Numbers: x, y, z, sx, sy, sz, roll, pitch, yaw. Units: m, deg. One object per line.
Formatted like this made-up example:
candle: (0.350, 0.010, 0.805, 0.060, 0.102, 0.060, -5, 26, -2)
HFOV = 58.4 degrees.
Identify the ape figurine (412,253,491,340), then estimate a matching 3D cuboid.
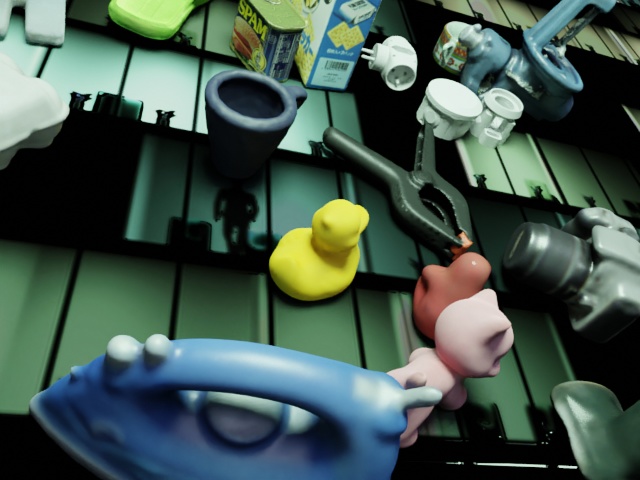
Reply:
ape figurine: (0.129, 0.048, 0.536, 0.076, 0.092, 0.077, -25, 63, -37)

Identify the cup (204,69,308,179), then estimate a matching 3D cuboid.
cup: (-0.069, -0.115, 0.593, 0.118, 0.095, 0.091, -25, 64, -38)

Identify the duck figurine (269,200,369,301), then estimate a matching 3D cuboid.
duck figurine: (0.005, 0.002, 0.527, 0.105, 0.086, 0.077, -29, 66, -39)

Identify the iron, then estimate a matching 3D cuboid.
iron: (-0.056, 0.106, 0.368, 0.258, 0.141, 0.118, 15, 46, -11)

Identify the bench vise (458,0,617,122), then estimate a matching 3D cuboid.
bench vise: (0.313, -0.275, 0.814, 0.208, 0.219, 0.121, 0, 50, -23)

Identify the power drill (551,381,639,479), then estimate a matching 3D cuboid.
power drill: (0.288, 0.113, 0.465, 0.076, 0.208, 0.229, 5, 49, -19)

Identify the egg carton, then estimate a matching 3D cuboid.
egg carton: (-0.307, -0.107, 0.500, 0.107, 0.069, 0.150, 33, 46, 7)

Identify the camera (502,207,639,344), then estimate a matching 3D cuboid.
camera: (0.280, 0.016, 0.624, 0.137, 0.100, 0.143, 23, 45, -3)

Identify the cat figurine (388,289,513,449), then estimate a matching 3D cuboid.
cat figurine: (0.106, 0.095, 0.466, 0.128, 0.117, 0.067, -24, 63, -37)

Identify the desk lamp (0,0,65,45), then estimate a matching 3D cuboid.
desk lamp: (-0.324, -0.362, 0.618, 0.118, 0.213, 0.203, -1, 51, -24)
